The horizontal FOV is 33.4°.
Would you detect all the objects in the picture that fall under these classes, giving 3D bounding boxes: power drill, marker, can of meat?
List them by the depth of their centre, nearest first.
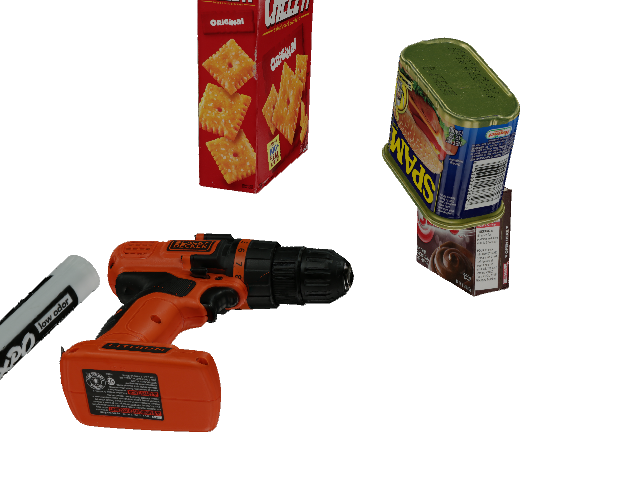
[{"bbox_3d":[-0.136,0.049,0.440,0.020,0.020,0.121,0,36,39],"label":"marker"},{"bbox_3d":[0.084,-0.072,0.696,0.057,0.084,0.102,-11,43,-18],"label":"can of meat"},{"bbox_3d":[-0.080,0.055,0.730,0.184,0.057,0.187,-1,25,13],"label":"power drill"}]

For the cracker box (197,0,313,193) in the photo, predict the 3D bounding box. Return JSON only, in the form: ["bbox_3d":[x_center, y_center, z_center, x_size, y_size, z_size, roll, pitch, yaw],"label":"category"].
[{"bbox_3d":[-0.060,-0.173,1.064,0.072,0.214,0.164,9,22,15],"label":"cracker box"}]

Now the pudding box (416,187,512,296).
[{"bbox_3d":[0.121,-0.012,0.917,0.039,0.090,0.114,-8,17,-21],"label":"pudding box"}]
